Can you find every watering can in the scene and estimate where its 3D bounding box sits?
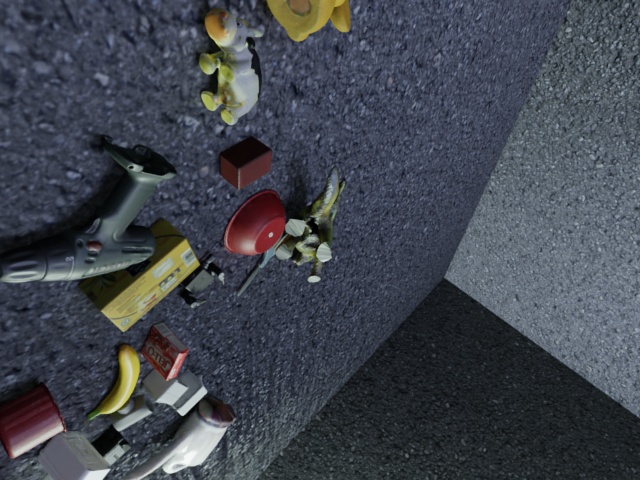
[{"bbox_3d":[-0.353,0.541,1.393,0.224,0.105,0.344,-55,158,1],"label":"watering can"}]

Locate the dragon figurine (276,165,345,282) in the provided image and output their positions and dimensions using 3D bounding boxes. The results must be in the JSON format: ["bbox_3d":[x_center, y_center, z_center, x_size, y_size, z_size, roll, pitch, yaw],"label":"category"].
[{"bbox_3d":[0.004,-0.061,1.221,0.248,0.122,0.401,-67,-178,-51],"label":"dragon figurine"}]
